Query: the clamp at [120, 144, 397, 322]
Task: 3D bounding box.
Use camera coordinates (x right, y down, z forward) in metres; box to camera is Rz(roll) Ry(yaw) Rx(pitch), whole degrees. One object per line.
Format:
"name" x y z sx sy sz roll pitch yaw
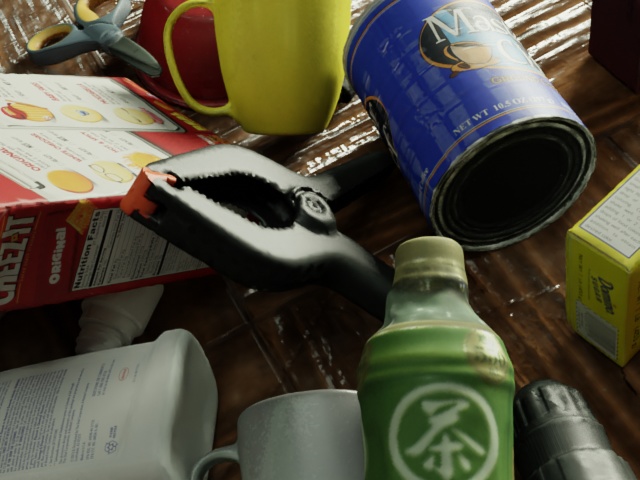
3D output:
"clamp" -0.004 0.001 0.572 0.209 0.036 0.165 6 43 -40

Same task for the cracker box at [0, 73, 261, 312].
"cracker box" -0.150 -0.035 0.611 0.164 0.072 0.213 33 26 32

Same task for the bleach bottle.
"bleach bottle" -0.187 0.114 0.584 0.251 0.068 0.102 -8 43 12

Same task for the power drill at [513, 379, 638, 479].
"power drill" 0.184 0.128 0.453 0.187 0.057 0.184 -4 42 -8

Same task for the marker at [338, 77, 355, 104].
"marker" 0.042 -0.139 0.748 0.020 0.020 0.121 22 61 27

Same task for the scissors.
"scissors" -0.165 -0.135 0.763 0.096 0.016 0.202 -29 34 3

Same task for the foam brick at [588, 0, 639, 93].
"foam brick" 0.207 -0.144 0.674 0.051 0.078 0.053 -28 54 -10

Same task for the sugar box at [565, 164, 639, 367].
"sugar box" 0.204 -0.021 0.571 0.176 0.093 0.048 -39 55 -16

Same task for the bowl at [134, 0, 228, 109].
"bowl" -0.067 -0.171 0.776 0.162 0.055 0.162 -7 52 8

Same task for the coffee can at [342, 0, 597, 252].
"coffee can" 0.085 -0.078 0.637 0.102 0.103 0.140 -22 52 -4
